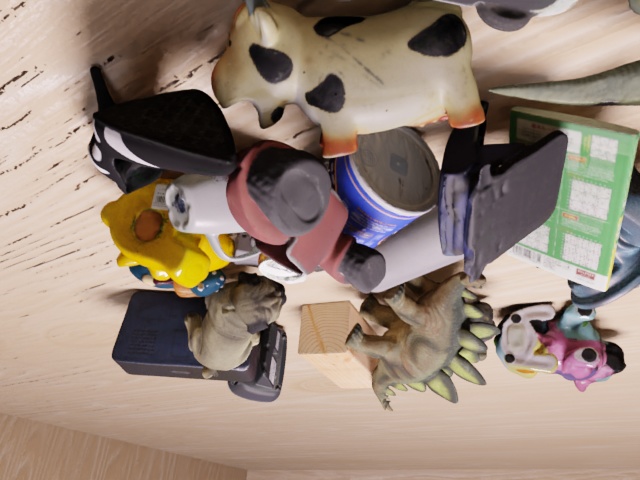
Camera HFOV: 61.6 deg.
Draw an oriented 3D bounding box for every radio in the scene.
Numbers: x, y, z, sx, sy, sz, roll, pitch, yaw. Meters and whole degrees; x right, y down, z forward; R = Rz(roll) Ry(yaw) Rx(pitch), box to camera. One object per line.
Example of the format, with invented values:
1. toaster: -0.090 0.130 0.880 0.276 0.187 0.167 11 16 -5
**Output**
1. radio: -0.219 0.162 0.913 0.230 0.131 0.073 3 150 3

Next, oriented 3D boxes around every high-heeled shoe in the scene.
1. high-heeled shoe: -0.142 -0.062 0.473 0.249 0.086 0.145 36 144 39

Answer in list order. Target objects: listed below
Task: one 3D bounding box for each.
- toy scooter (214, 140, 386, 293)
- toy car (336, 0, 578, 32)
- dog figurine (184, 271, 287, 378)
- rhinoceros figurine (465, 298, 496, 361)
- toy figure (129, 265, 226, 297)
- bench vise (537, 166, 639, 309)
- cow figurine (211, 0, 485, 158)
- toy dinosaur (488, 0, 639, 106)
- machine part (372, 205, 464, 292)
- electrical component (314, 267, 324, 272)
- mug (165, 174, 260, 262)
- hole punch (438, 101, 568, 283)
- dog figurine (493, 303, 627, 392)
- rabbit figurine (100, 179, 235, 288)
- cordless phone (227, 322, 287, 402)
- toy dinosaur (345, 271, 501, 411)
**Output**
1. toy scooter: -0.030 -0.021 0.468 0.135 0.075 0.183 22 162 45
2. toy car: 0.076 -0.186 0.340 0.202 0.056 0.073 9 156 -4
3. dog figurine: -0.122 0.127 0.763 0.121 0.172 0.191 6 178 -20
4. rhinoceros figurine: 0.223 0.152 0.895 0.112 0.073 0.190 26 147 -14
5. toy figure: -0.196 0.046 0.754 0.155 0.064 0.057 14 160 23
6. bench vise: 0.342 0.026 0.556 0.240 0.129 0.223 44 152 0
7. cow figurine: 0.015 -0.130 0.399 0.195 0.085 0.127 -10 107 3
8. toy dinosaur: 0.331 -0.141 0.325 0.405 0.131 0.192 -15 144 42
9. machine part: 0.115 0.004 0.641 0.079 0.079 0.243 25 143 -31
10. electrical component: 0.000 -0.002 0.662 0.102 0.078 0.045 -8 168 24
11. mug: -0.099 -0.031 0.546 0.107 0.109 0.081 -14 -164 -42
12. hole punch: 0.144 -0.048 0.483 0.116 0.092 0.142 -35 143 -19
13. dog figurine: 0.400 0.189 0.892 0.192 0.108 0.219 -10 149 23
14. rabbit figurine: -0.175 0.003 0.657 0.163 0.122 0.173 -2 168 18
15. cordless phone: -0.158 0.224 0.994 0.184 0.147 0.088 -8 140 17
16. toy dinosaur: 0.142 0.163 0.814 0.199 0.105 0.471 32 147 3
